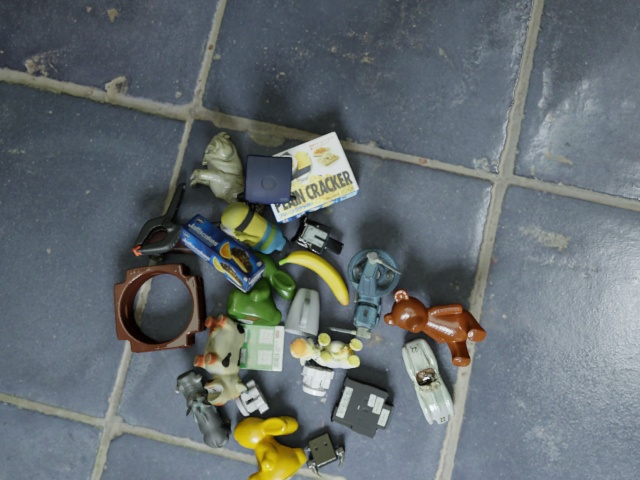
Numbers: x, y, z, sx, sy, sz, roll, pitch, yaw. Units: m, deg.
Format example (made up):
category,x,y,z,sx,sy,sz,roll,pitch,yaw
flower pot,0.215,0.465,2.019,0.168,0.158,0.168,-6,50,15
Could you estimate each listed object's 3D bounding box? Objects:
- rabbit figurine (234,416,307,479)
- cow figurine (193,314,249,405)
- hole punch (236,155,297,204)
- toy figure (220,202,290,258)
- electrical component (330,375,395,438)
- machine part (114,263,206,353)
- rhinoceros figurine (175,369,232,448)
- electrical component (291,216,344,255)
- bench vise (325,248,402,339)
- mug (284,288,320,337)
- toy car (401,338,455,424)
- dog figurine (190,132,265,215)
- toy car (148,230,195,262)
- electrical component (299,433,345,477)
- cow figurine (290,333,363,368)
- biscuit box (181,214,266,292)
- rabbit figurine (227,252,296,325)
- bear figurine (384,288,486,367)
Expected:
category,x,y,z,sx,sy,sz,roll,pitch,yaw
rabbit figurine,-0.123,0.471,1.228,0.173,0.121,0.162,42,93,25
cow figurine,-0.218,0.280,1.233,0.127,0.085,0.195,31,52,-34
hole punch,-0.119,-0.141,1.241,0.142,0.092,0.115,2,87,-11
toy figure,-0.153,-0.023,1.270,0.180,0.082,0.089,25,74,-30
electrical component,0.103,0.392,1.258,0.134,0.058,0.115,22,86,4
machine part,-0.379,0.161,1.284,0.202,0.087,0.201,-7,82,2
rhinoceros figurine,-0.273,0.391,1.241,0.073,0.112,0.190,-25,91,0
electrical component,-0.003,-0.004,1.310,0.119,0.048,0.074,22,86,-17
bench vise,0.111,0.103,1.212,0.129,0.240,0.223,21,68,13
mug,-0.038,0.166,1.269,0.081,0.109,0.107,8,71,3
toy car,0.252,0.331,1.261,0.073,0.056,0.201,-20,82,-1
dog figurine,-0.203,-0.156,1.324,0.190,0.121,0.172,26,88,-10
toy car,-0.323,0.009,1.318,0.202,0.053,0.089,1,62,0
electrical component,0.008,0.501,1.255,0.102,0.045,0.078,-29,55,-5
cow figurine,0.007,0.260,1.250,0.167,0.098,0.068,11,66,-12
biscuit box,-0.223,0.027,1.216,0.203,0.059,0.063,35,52,9
rabbit figurine,-0.137,0.108,1.273,0.159,0.121,0.170,8,68,0
bear figurine,0.252,0.190,1.211,0.196,0.132,0.120,14,120,-13
